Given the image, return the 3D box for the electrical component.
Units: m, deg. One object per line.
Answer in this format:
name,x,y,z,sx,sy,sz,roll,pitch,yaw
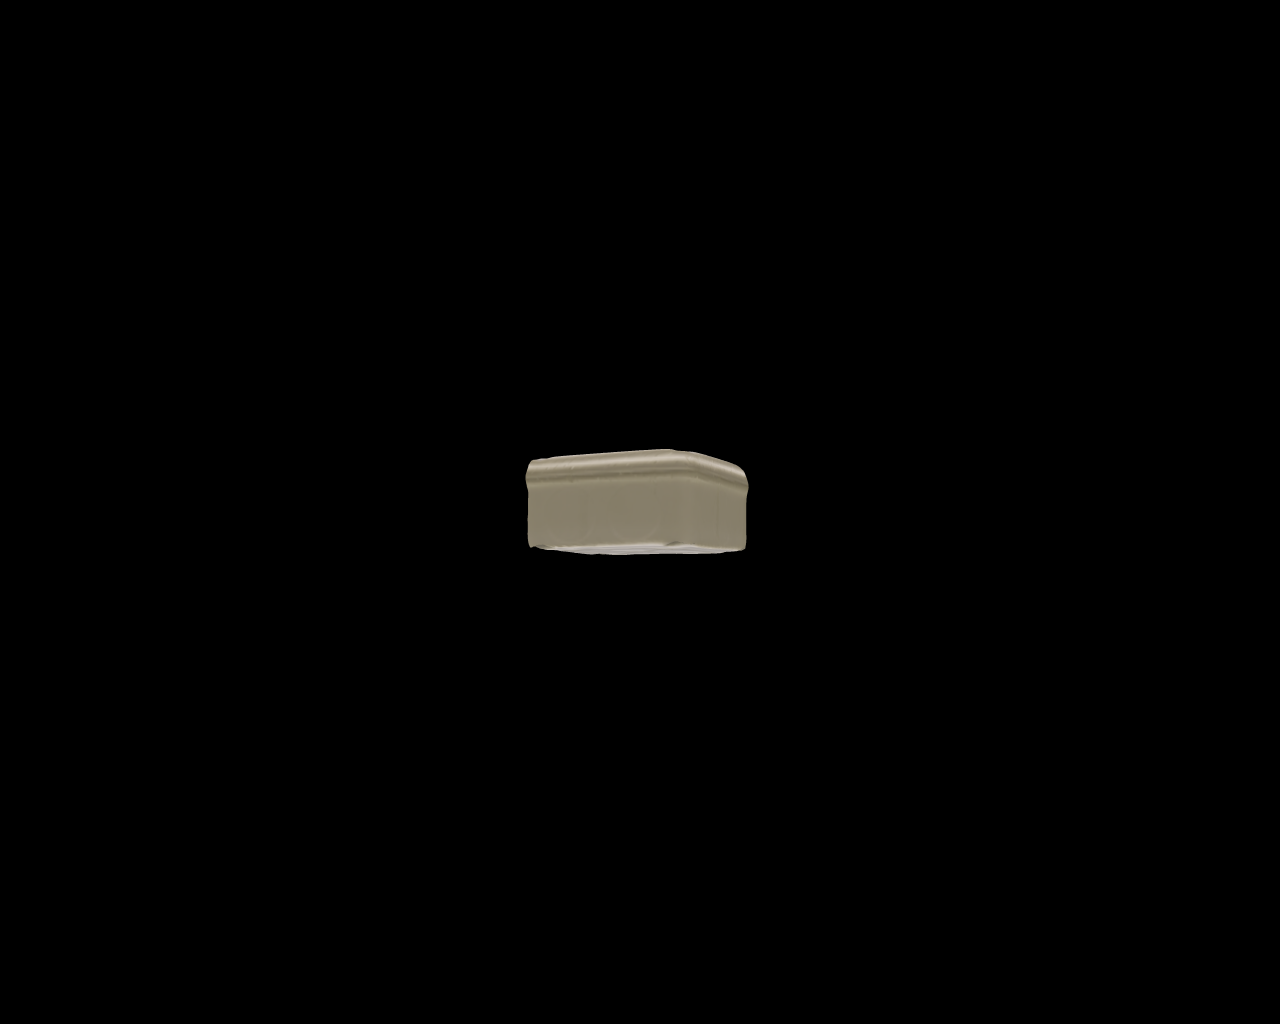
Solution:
electrical component,0.001,-0.003,0.650,0.109,0.056,0.109,-2,-5,24
